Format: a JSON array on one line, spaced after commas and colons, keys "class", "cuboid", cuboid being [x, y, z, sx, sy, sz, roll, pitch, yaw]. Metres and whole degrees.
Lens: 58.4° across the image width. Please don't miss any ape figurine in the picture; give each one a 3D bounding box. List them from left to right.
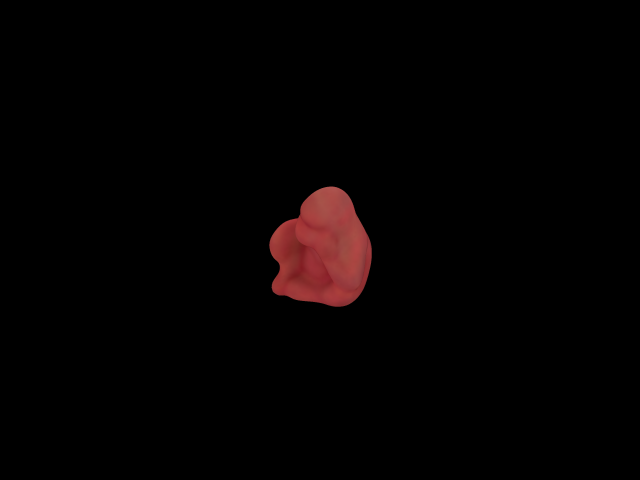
[{"class": "ape figurine", "cuboid": [0.004, 0.001, 0.400, 0.076, 0.092, 0.077, -22, 48, -20]}]
